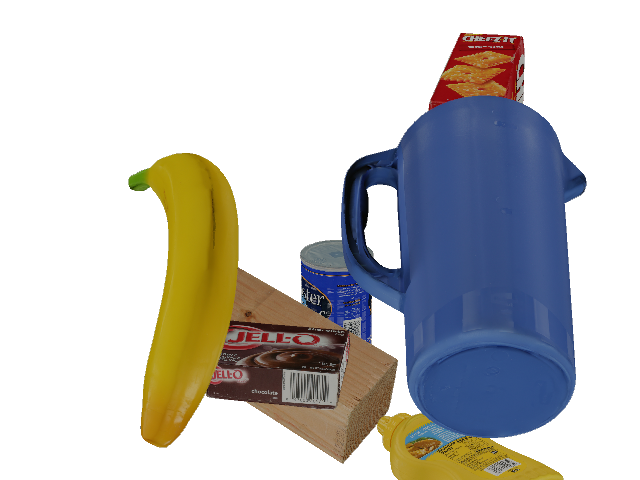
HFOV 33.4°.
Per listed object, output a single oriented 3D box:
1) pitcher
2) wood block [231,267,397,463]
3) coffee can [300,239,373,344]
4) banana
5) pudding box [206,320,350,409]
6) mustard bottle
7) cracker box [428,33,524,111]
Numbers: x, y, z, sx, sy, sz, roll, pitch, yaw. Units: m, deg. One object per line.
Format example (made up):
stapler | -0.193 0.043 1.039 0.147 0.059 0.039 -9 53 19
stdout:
pitcher | 0.106 0.016 0.768 0.149 0.242 0.145 -31 -58 29
wood block | -0.032 0.127 1.116 0.206 0.090 0.090 29 49 23
coffee can | 0.023 0.082 1.512 0.103 0.140 0.103 0 22 0
banana | -0.069 0.013 0.556 0.037 0.198 0.070 22 -55 -27
pudding box | -0.035 0.104 0.910 0.113 0.039 0.090 6 20 5
mustard bottle | 0.121 0.206 0.984 0.096 0.058 0.192 -16 25 -36
cracker box | 0.147 -0.086 0.993 0.072 0.164 0.213 5 27 14
